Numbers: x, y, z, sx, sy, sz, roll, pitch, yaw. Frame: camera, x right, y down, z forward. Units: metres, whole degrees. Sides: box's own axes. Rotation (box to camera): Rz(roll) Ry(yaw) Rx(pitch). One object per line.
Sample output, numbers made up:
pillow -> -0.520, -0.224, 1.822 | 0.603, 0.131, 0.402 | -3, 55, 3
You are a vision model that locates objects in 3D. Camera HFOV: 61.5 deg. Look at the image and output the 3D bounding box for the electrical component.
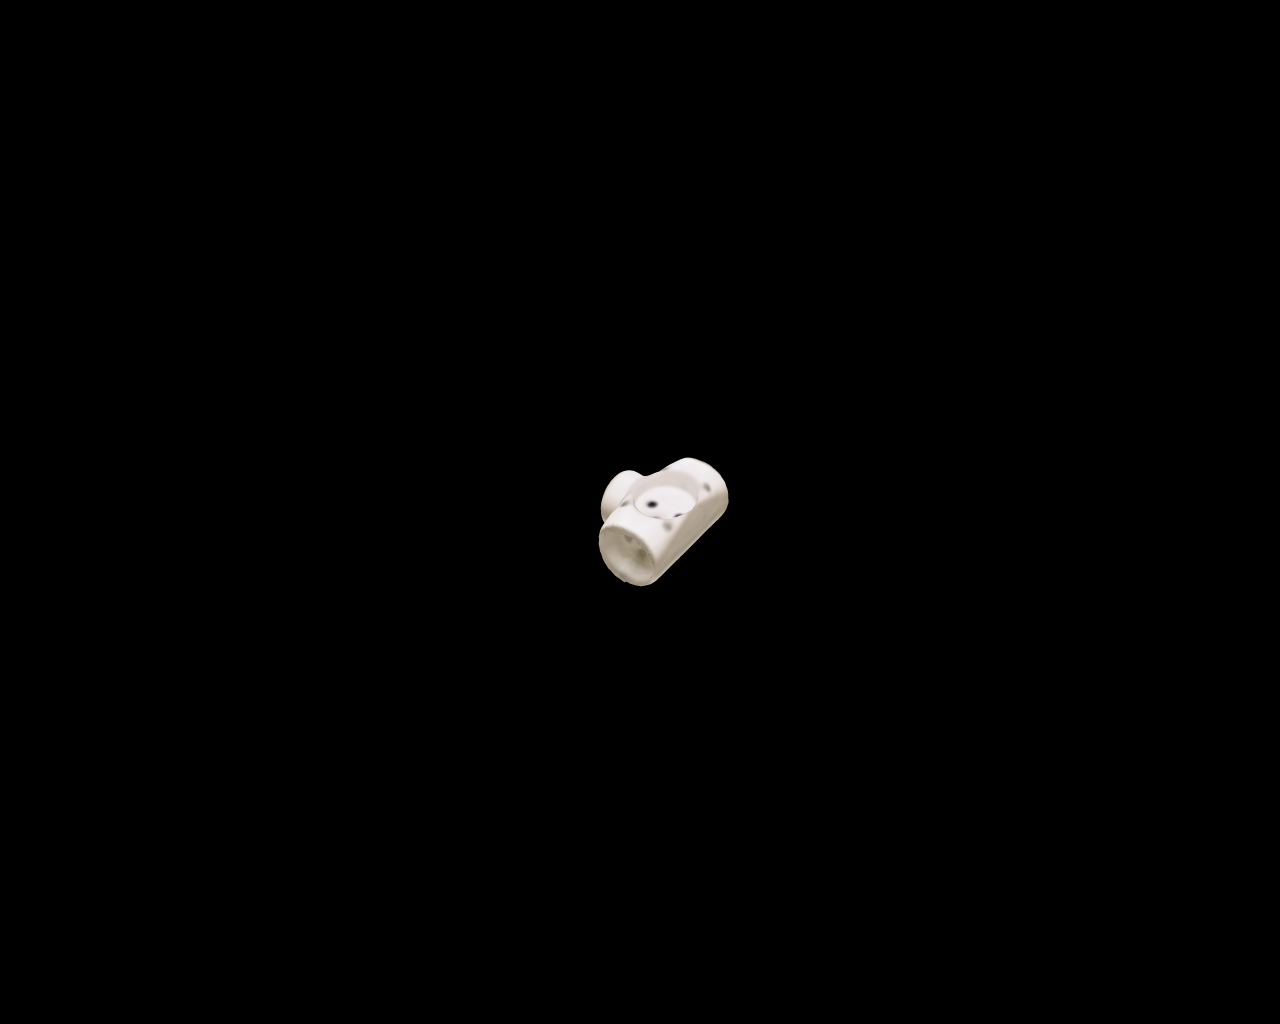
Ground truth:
electrical component -> 0.001, -0.003, 0.650 | 0.079, 0.044, 0.077 | 27, 50, 26
